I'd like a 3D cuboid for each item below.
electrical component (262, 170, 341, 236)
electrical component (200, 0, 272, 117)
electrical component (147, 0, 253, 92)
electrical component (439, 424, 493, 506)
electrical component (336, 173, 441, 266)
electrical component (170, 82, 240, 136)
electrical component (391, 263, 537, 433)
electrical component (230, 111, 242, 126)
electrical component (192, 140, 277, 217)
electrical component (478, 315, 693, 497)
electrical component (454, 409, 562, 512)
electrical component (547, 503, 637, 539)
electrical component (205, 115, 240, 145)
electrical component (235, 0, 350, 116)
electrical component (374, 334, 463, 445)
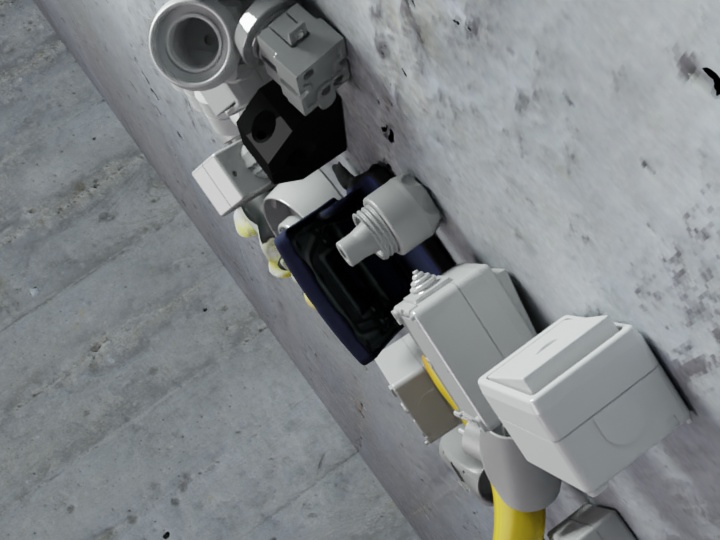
[{"bbox_3d":[-0.035,-0.043,0.929,0.099,0.064,0.099,40,158,20],"label":"electrical component"},{"bbox_3d":[-0.084,-0.146,0.737,0.061,0.061,0.096,56,171,-9],"label":"electrical component"},{"bbox_3d":[-0.097,-0.142,0.666,0.057,0.078,0.058,-61,-25,-72],"label":"electrical component"},{"bbox_3d":[0.115,0.186,0.970,0.079,0.043,0.077,59,170,-25],"label":"electrical component"},{"bbox_3d":[0.015,-0.027,0.656,0.043,0.062,0.043,53,171,12],"label":"electrical component"},{"bbox_3d":[-0.124,-0.155,0.936,0.138,0.052,0.073,46,167,42],"label":"electrical component"},{"bbox_3d":[0.065,0.035,0.623,0.096,0.061,0.062,57,173,-6],"label":"electrical component"},{"bbox_3d":[-0.075,-0.123,0.832,0.062,0.043,0.043,39,162,55],"label":"electrical component"},{"bbox_3d":[-0.088,-0.095,0.932,0.076,0.083,0.047,-32,93,43],"label":"electrical component"},{"bbox_3d":[0.101,0.058,0.521,0.061,0.062,0.096,56,171,-8],"label":"electrical component"},{"bbox_3d":[0.098,0.119,0.746,0.079,0.043,0.077,21,141,39],"label":"electrical component"},{"bbox_3d":[0.152,0.206,0.749,0.047,0.077,0.065,54,171,3],"label":"electrical component"},{"bbox_3d":[-0.111,-0.129,1.002,0.078,0.040,0.040,57,171,-12],"label":"electrical component"},{"bbox_3d":[-0.040,-0.129,0.627,0.055,0.048,0.066,44,168,18],"label":"electrical component"},{"bbox_3d":[0.056,0.090,0.895,0.061,0.061,0.096,58,178,-17],"label":"electrical component"}]
